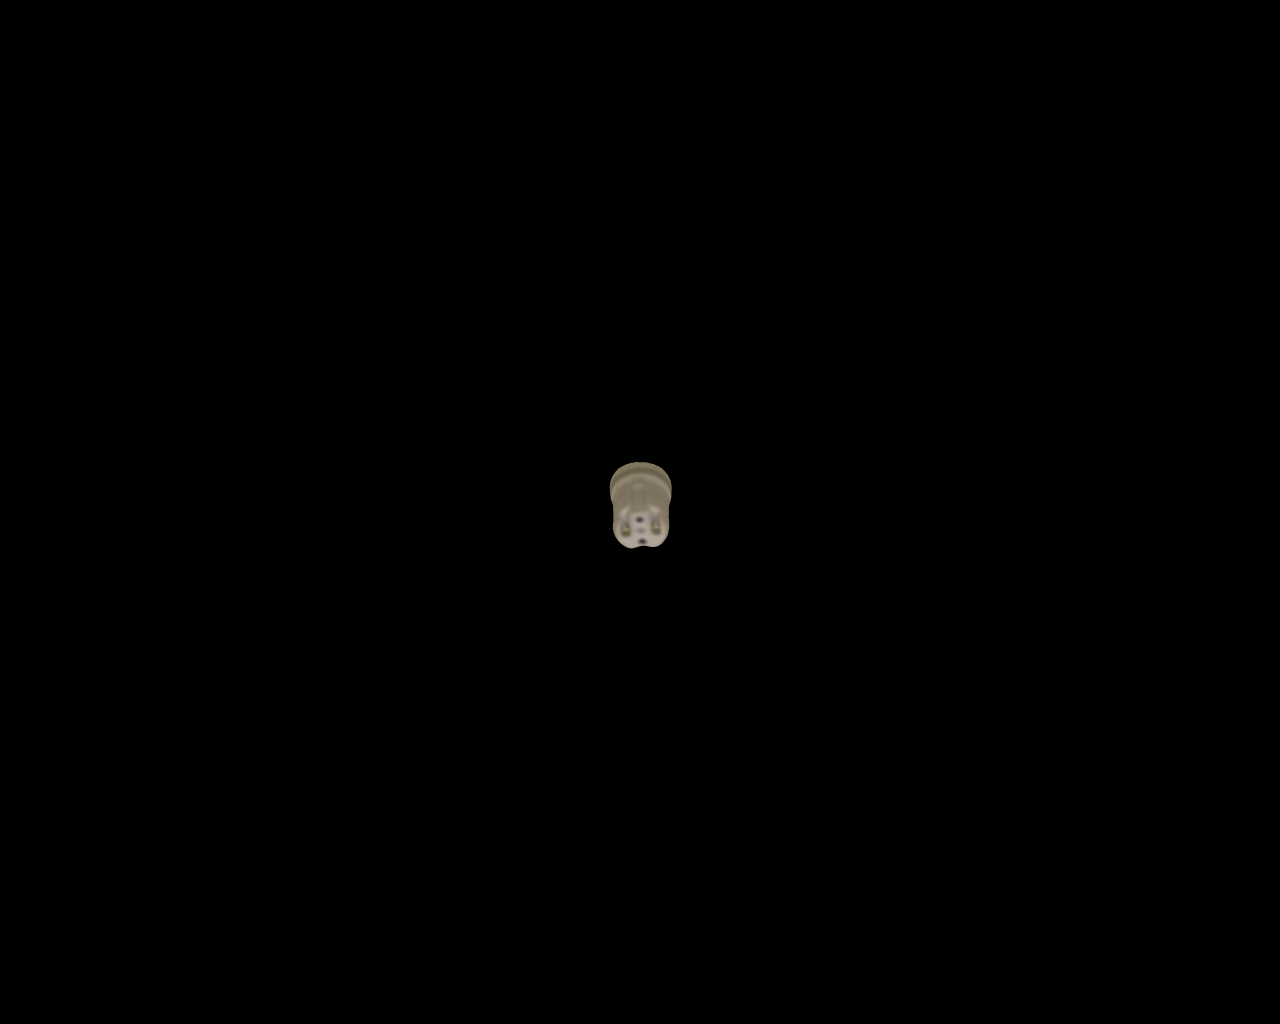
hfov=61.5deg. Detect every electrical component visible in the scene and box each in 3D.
[{"bbox_3d":[0.001,-0.003,0.650,0.040,0.040,0.046,0,40,0],"label":"electrical component"}]
